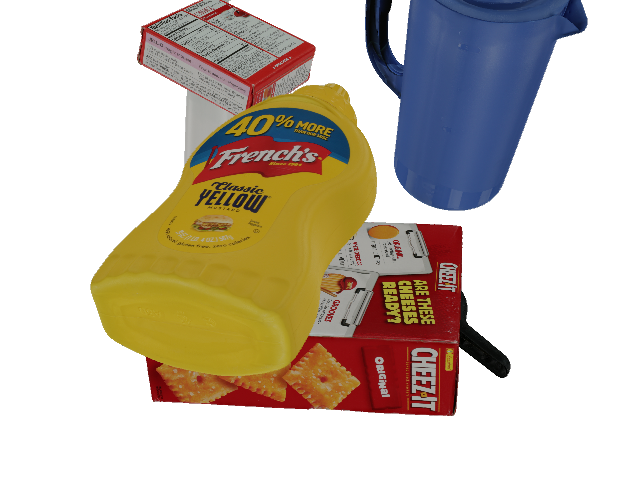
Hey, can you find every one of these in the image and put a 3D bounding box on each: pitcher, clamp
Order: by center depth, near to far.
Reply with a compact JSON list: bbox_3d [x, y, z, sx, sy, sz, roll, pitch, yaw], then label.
[{"bbox_3d":[0.122,-0.147,0.945,0.144,0.149,0.243,-10,-39,-14],"label":"pitcher"},{"bbox_3d":[0.137,0.091,1.158,0.120,0.171,0.039,4,-44,-6],"label":"clamp"}]

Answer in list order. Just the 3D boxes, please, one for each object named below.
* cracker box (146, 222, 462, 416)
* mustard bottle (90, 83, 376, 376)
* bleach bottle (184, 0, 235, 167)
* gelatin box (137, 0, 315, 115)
[{"bbox_3d":[-0.005,0.052,0.785,0.214,0.072,0.164,2,30,8],"label":"cracker box"},{"bbox_3d":[-0.025,-0.020,0.521,0.096,0.058,0.191,6,40,22],"label":"mustard bottle"},{"bbox_3d":[-0.098,-0.106,1.026,0.068,0.251,0.102,6,26,13],"label":"bleach bottle"},{"bbox_3d":[-0.060,-0.118,0.681,0.089,0.030,0.073,29,40,17],"label":"gelatin box"}]
